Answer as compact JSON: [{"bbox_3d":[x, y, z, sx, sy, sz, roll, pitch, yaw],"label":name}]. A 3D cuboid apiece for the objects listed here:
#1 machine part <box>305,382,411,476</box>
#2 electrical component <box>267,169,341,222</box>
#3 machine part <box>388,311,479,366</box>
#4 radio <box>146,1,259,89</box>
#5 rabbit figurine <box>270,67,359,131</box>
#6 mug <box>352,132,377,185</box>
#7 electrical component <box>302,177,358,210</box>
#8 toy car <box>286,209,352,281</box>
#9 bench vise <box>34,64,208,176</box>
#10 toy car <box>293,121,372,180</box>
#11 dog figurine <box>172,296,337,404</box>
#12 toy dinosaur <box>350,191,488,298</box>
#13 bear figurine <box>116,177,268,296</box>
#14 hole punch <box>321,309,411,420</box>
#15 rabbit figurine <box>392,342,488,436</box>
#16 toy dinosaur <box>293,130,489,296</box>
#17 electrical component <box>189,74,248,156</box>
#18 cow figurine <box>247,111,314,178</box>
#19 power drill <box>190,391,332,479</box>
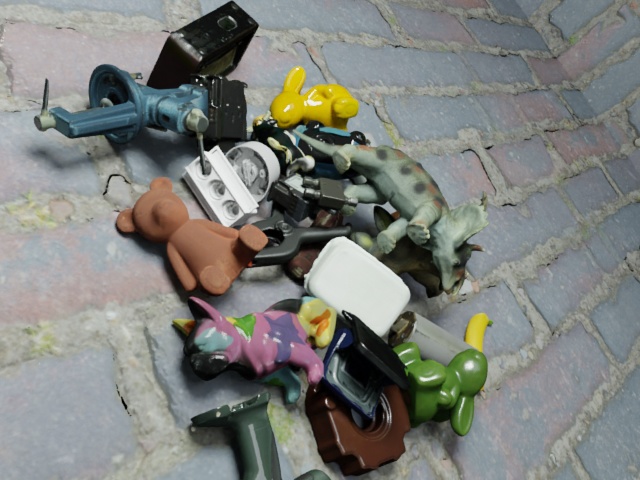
[{"bbox_3d":[0.063,0.273,0.842,0.179,0.056,0.179,21,50,-28],"label":"machine part"},{"bbox_3d":[-0.022,-0.068,0.919,0.119,0.047,0.075,32,39,12],"label":"electrical component"},{"bbox_3d":[0.214,0.201,0.998,0.243,0.079,0.079,30,47,-20],"label":"machine part"},{"bbox_3d":[-0.210,-0.344,0.993,0.073,0.131,0.230,39,44,-7],"label":"radio"},{"bbox_3d":[-0.027,-0.281,1.116,0.173,0.121,0.162,-14,67,-24],"label":"rabbit figurine"},{"bbox_3d":[0.084,-0.164,1.147,0.109,0.081,0.107,-17,78,-36],"label":"mug"},{"bbox_3d":[0.017,-0.079,0.895,0.094,0.021,0.063,10,37,-12],"label":"electrical component"},{"bbox_3d":[-0.002,-0.003,0.984,0.089,0.053,0.202,40,45,-5],"label":"toy car"},{"bbox_3d":[-0.290,-0.186,0.798,0.224,0.128,0.240,35,37,22],"label":"bench vise"},{"bbox_3d":[0.022,-0.165,1.068,0.162,0.103,0.109,9,77,12],"label":"toy car"},{"bbox_3d":[-0.096,0.131,0.778,0.219,0.108,0.191,30,47,-16],"label":"dog figurine"},{"bbox_3d":[0.185,0.016,1.036,0.471,0.105,0.198,-17,76,-31],"label":"toy dinosaur"},{"bbox_3d":[-0.190,-0.012,0.775,0.196,0.132,0.120,45,65,-4],"label":"bear figurine"},{"bbox_3d":[0.064,0.190,0.810,0.142,0.092,0.116,40,13,-9],"label":"hole punch"},{"bbox_3d":[0.216,0.249,0.908,0.170,0.121,0.159,-12,99,-19],"label":"rabbit figurine"},{"bbox_3d":[0.142,-0.089,0.956,0.192,0.131,0.405,-26,72,-40],"label":"toy dinosaur"},{"bbox_3d":[-0.175,-0.215,0.936,0.115,0.058,0.134,-23,118,-66],"label":"electrical component"},{"bbox_3d":[-0.088,-0.182,0.996,0.167,0.068,0.098,50,8,26],"label":"cow figurine"},{"bbox_3d":[-0.092,0.307,0.675,0.232,0.086,0.207,-8,65,-44],"label":"power drill"}]
